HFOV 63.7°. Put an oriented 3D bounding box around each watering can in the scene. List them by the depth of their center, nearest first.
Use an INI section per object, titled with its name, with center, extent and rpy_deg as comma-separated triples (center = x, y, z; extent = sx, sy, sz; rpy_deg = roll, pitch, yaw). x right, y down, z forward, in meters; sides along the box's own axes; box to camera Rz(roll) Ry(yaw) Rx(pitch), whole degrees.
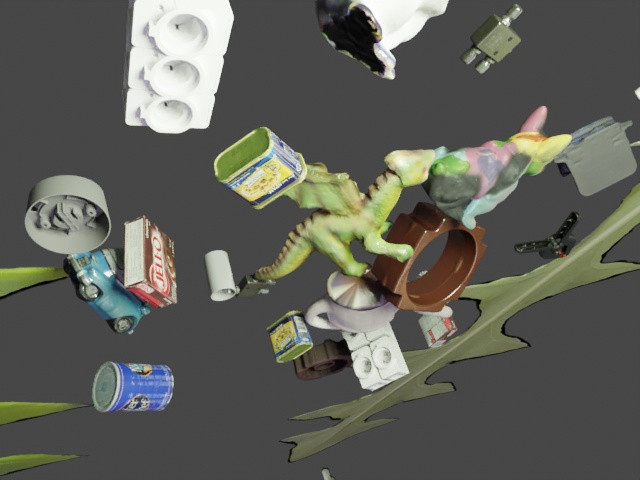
[watering can]
center = 0.136, 0.138, 1.146
extent = 0.348, 0.106, 0.219
rpy_deg = -6, -32, -2

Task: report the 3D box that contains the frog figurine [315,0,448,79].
[frog figurine]
center = 0.073, -0.266, 0.534
extent = 0.124, 0.160, 0.135
rpy_deg = 25, -11, 44

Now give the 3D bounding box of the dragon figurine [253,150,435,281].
[dragon figurine]
center = 0.003, -0.042, 0.843
extent = 0.407, 0.125, 0.238
rpy_deg = -19, -48, 21
